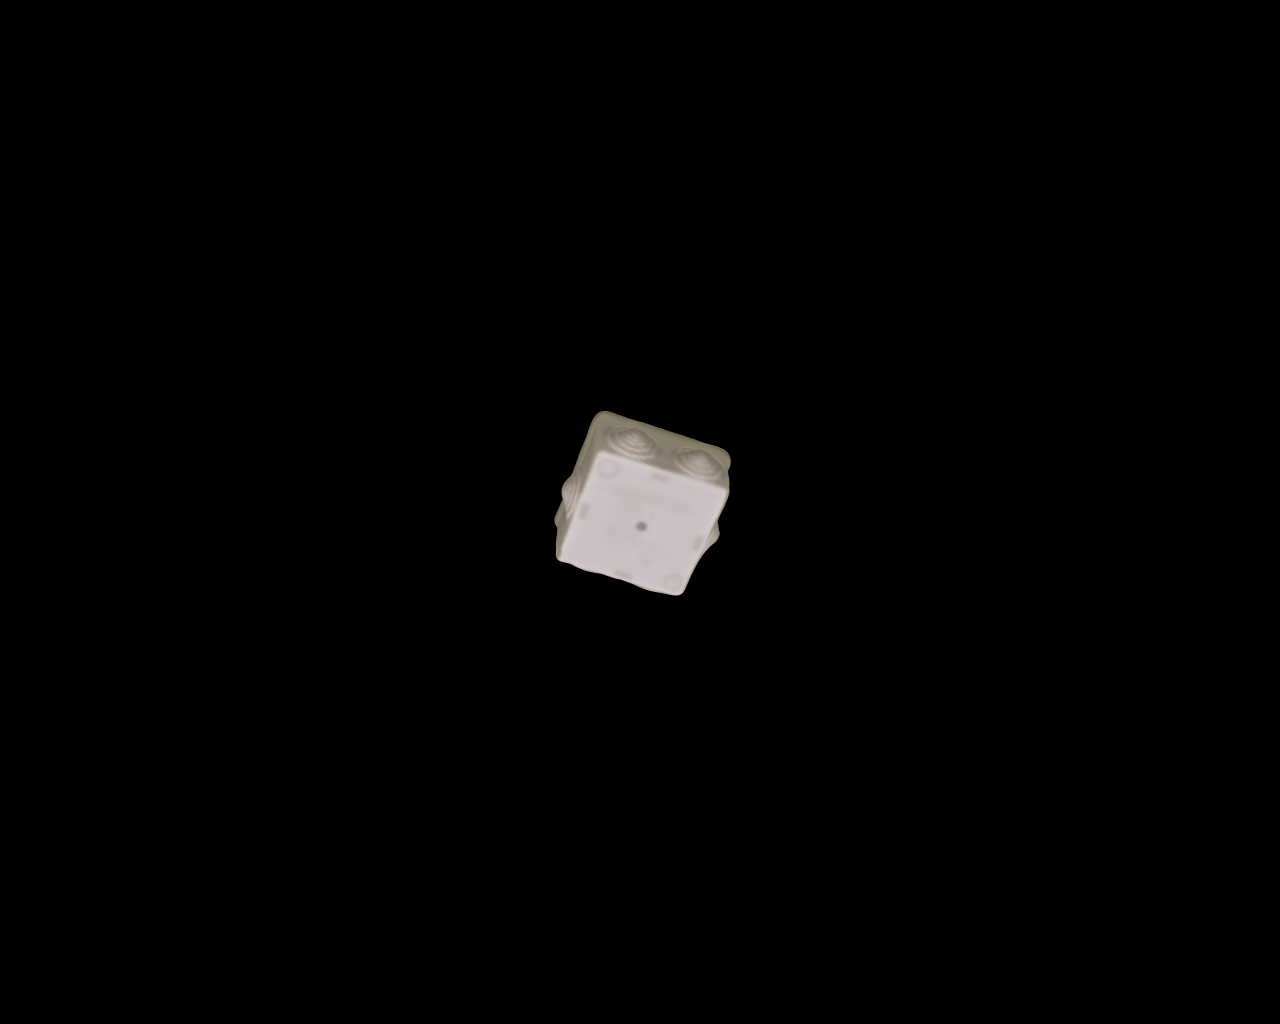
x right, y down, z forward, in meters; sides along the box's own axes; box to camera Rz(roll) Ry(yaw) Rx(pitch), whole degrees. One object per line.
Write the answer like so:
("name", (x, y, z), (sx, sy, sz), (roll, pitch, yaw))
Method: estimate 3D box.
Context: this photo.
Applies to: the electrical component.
("electrical component", (0.001, -0.003, 0.650), (0.100, 0.099, 0.048), (18, 29, -10))
